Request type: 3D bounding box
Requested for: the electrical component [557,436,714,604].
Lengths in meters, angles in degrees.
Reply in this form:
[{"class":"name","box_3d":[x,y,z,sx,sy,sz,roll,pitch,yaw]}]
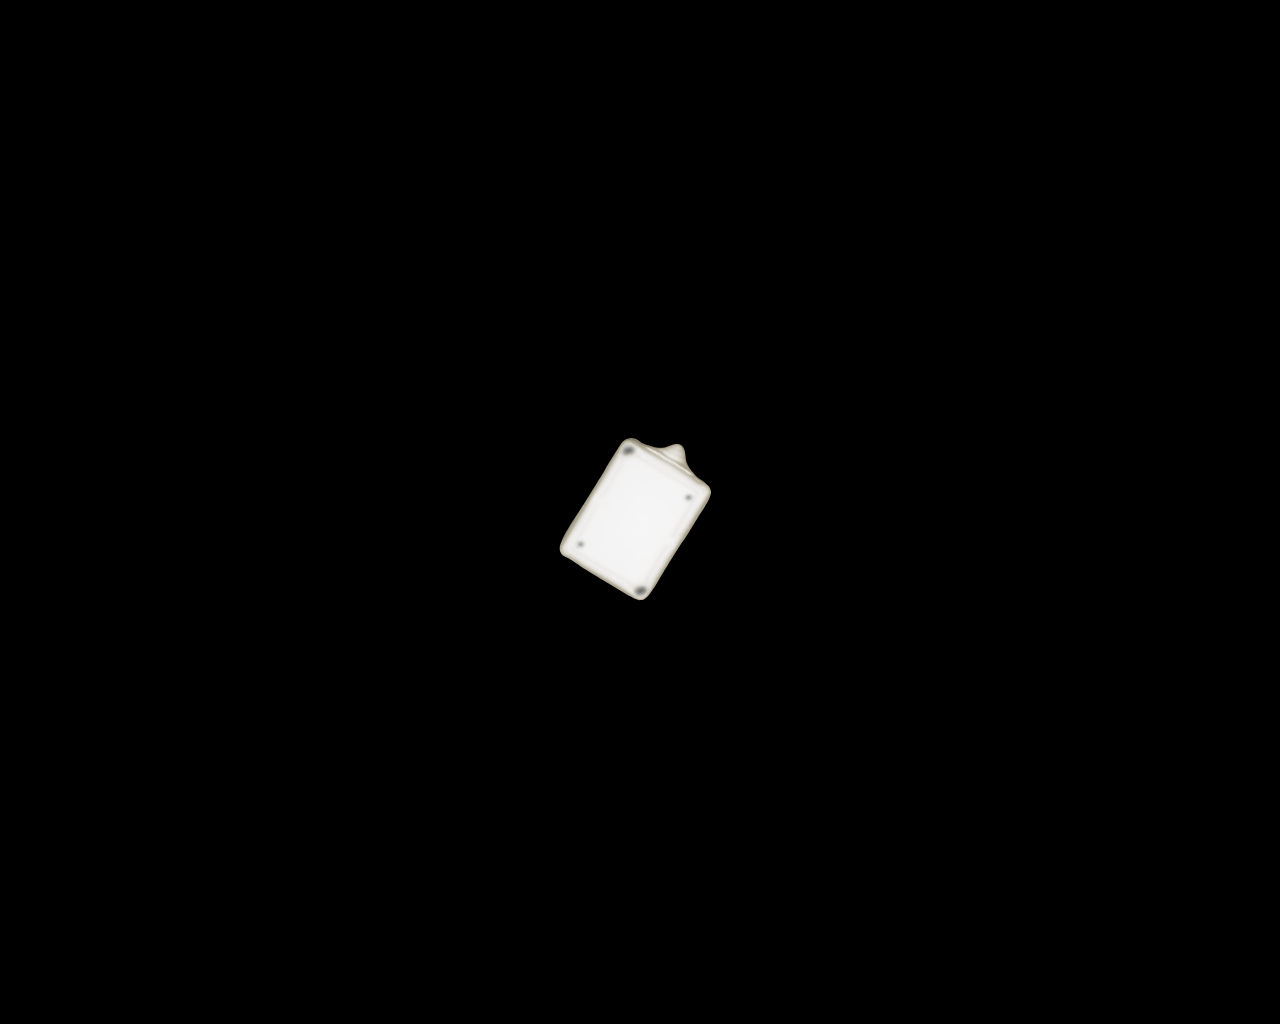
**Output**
[{"class":"electrical component","box_3d":[0.001,-0.003,0.650,0.062,0.096,0.061,32,4,-2]}]
